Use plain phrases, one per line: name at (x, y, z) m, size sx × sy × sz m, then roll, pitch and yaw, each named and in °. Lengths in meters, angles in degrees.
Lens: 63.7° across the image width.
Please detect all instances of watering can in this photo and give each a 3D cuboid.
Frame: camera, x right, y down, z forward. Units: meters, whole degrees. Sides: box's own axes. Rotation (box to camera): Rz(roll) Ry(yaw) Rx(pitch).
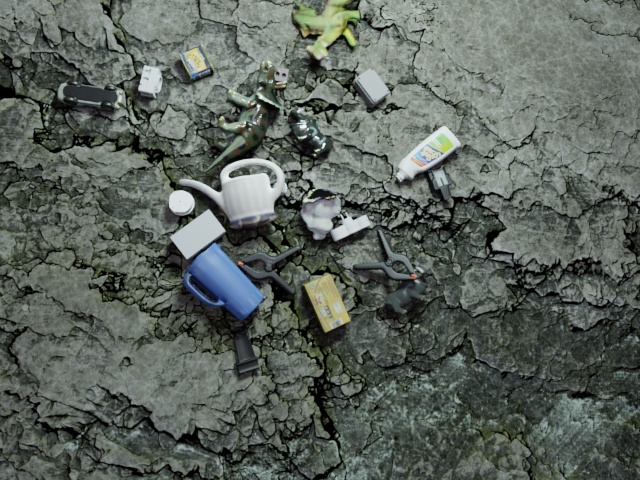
watering can at (-0.278, -0.140, 1.682) m, size 0.347 × 0.104 × 0.225 m, roll -12°, pitch 88°, yaw 6°

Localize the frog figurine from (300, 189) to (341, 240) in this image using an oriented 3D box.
frog figurine at (0.005, -0.087, 1.726) m, size 0.138 × 0.125 × 0.156 m, roll -18°, pitch 123°, yaw -18°

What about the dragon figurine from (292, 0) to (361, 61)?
dragon figurine at (0.022, -0.807, 1.814) m, size 0.243 × 0.120 × 0.416 m, roll 0°, pitch 74°, yaw 0°
